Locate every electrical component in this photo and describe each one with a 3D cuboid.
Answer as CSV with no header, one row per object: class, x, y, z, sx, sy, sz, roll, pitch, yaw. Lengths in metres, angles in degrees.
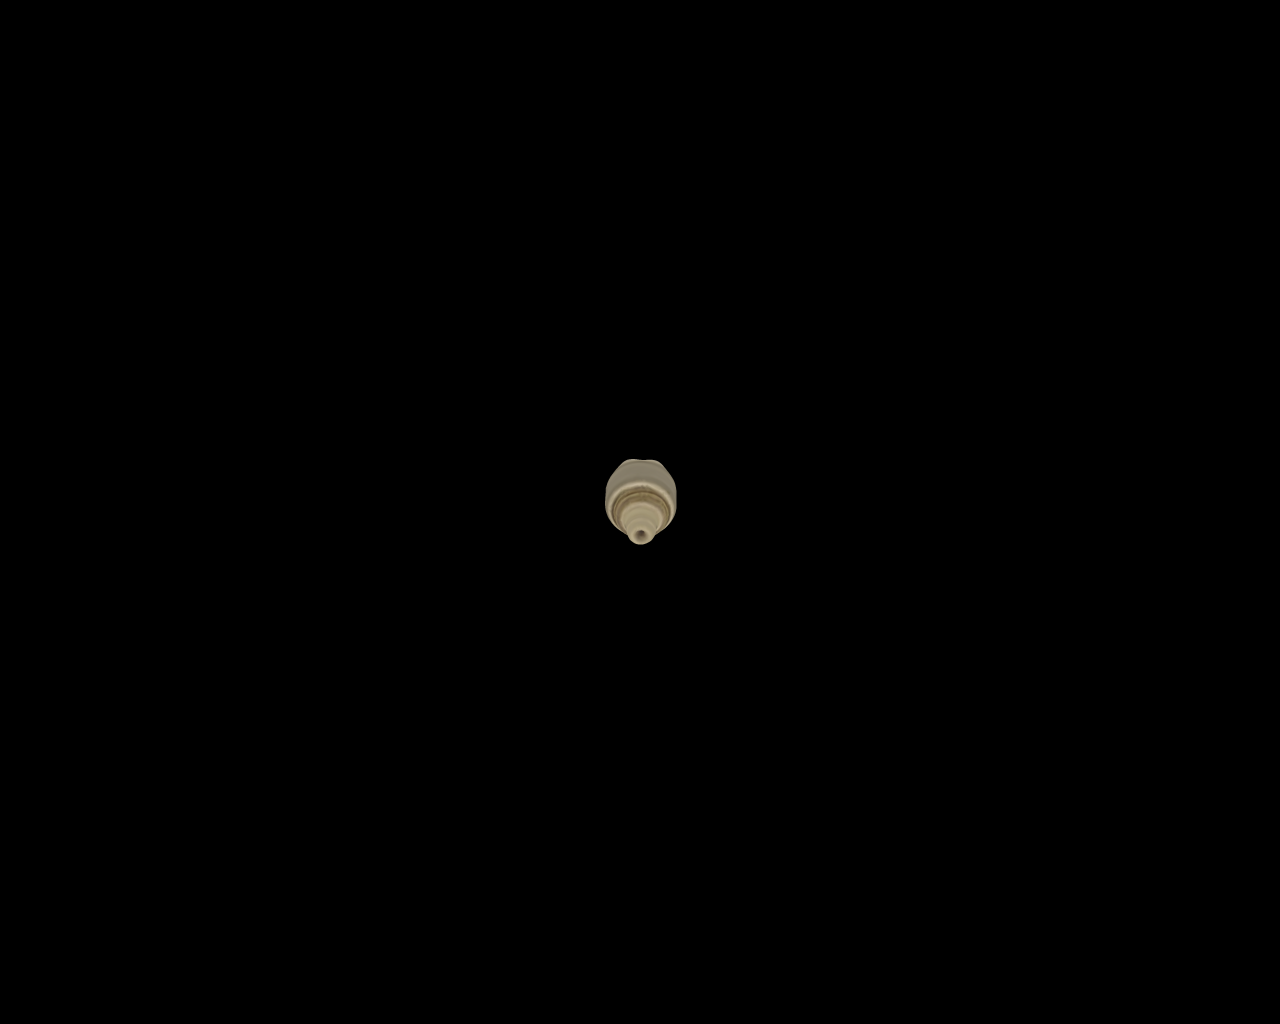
electrical component,0.001,-0.003,0.650,0.043,0.043,0.062,0,34,0
